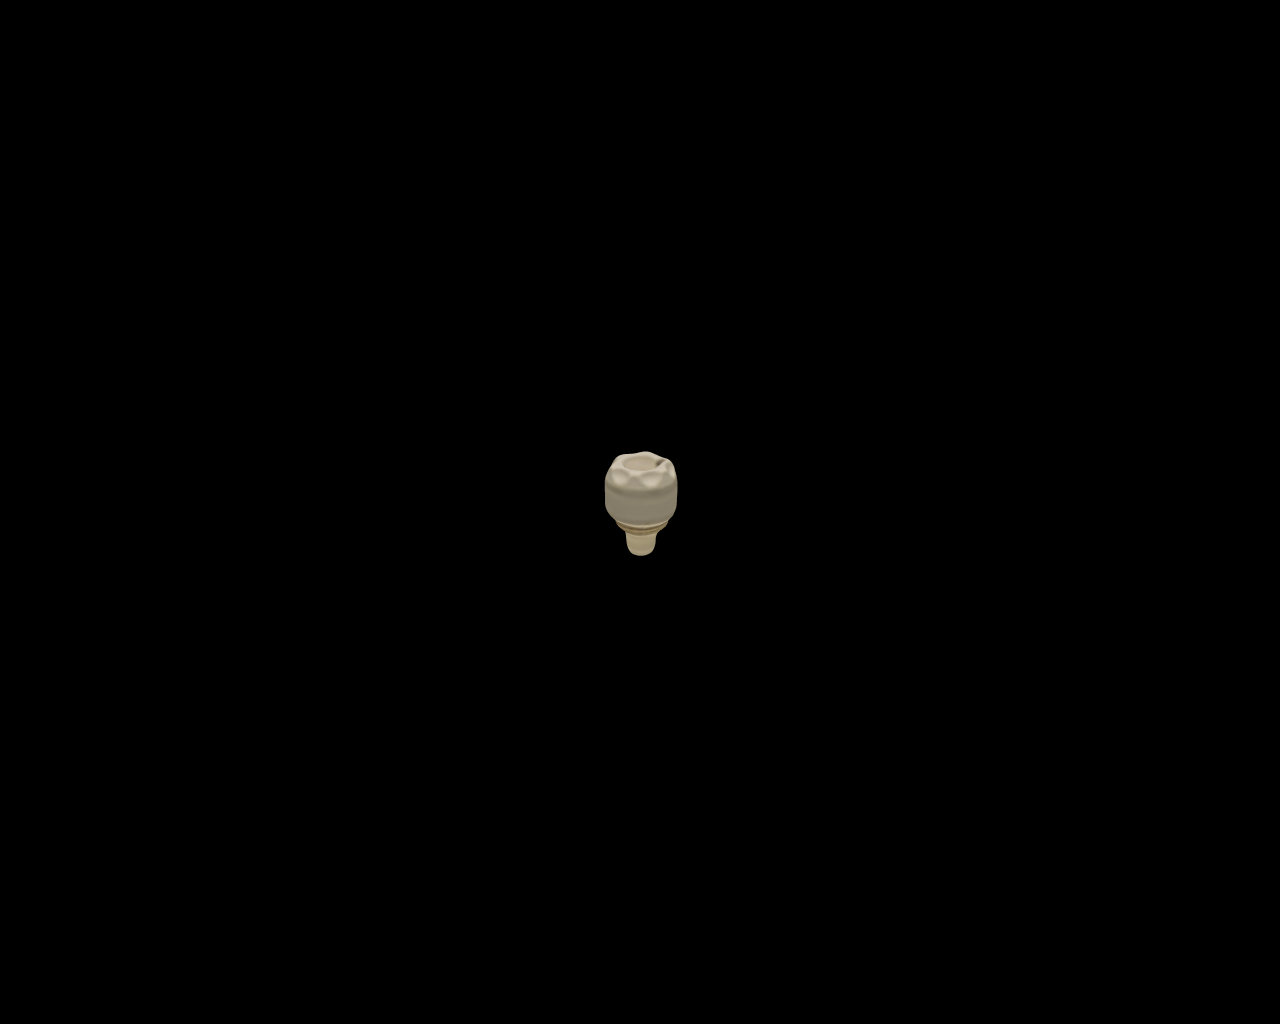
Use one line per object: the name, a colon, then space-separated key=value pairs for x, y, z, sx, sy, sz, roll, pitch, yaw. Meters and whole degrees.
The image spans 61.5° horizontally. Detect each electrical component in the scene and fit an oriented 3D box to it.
electrical component: x=0.001 y=-0.003 z=0.650 sx=0.043 sy=0.062 sz=0.043 roll=0 pitch=25 yaw=0
